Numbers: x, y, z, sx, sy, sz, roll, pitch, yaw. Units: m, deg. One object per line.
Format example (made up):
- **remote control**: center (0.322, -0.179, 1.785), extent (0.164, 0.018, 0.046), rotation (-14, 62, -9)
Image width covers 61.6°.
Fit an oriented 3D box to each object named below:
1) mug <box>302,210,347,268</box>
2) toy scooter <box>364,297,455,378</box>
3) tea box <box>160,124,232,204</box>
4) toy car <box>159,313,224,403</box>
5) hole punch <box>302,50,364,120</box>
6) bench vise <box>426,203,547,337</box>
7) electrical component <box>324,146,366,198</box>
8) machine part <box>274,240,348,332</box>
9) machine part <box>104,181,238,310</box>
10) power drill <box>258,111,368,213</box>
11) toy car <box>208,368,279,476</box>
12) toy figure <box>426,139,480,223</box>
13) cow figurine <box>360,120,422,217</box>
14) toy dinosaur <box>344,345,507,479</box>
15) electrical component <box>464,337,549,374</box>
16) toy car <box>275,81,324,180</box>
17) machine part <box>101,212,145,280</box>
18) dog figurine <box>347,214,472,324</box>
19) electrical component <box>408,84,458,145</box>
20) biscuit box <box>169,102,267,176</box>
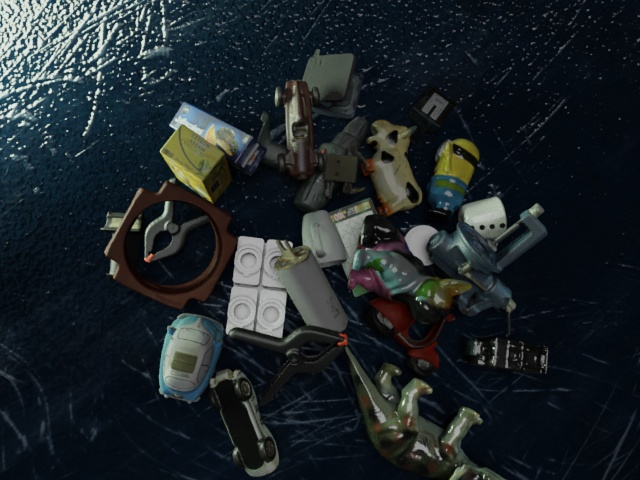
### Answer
- **mug**: center (-0.002, -0.003, 1.038), extent (0.081, 0.109, 0.107), rotation (-16, 78, 13)
- **toy scooter**: center (0.183, 0.161, 1.039), extent (0.135, 0.075, 0.184), rotation (-43, 89, -11)
- **tea box**: center (-0.227, -0.138, 1.009), extent (0.098, 0.169, 0.068), rotation (35, 79, 0)
- **toy car**: center (-0.242, 0.213, 0.978), extent (0.109, 0.103, 0.161), rotation (17, 77, -1)
- **hole punch**: center (0.026, -0.317, 1.118), extent (0.116, 0.092, 0.142), rotation (9, 80, 26)
- **bench vise**: center (0.330, 0.033, 1.003), extent (0.223, 0.129, 0.240), rotation (45, 115, -1)
- **electrical component**: center (0.049, -0.131, 1.039), extent (0.078, 0.045, 0.102), rotation (0, 90, 10)
- **machine part**: center (-0.015, 0.099, 0.994), extent (0.079, 0.079, 0.243), rotation (-31, 112, -10)
- **machine part**: center (-0.271, 0.009, 0.991), extent (0.201, 0.087, 0.201), rotation (29, 87, -20)
- **power drill**: center (-0.033, -0.182, 1.088), extent (0.207, 0.086, 0.232), rotation (24, 81, -8)
- **toy car**: center (-0.138, 0.329, 0.974), extent (0.073, 0.056, 0.201), rotation (-23, 88, 20)
- **toy figure**: center (0.268, -0.121, 1.098), extent (0.089, 0.082, 0.180), rotation (19, 73, -13)
- **cow figurine**: center (0.150, -0.152, 1.090), extent (0.127, 0.085, 0.195), rotation (-19, 85, -10)
- **toy dinosaur**: center (0.172, 0.359, 0.986), extent (0.405, 0.131, 0.192), rotation (28, 78, 7)
- **electrical component**: center (0.347, 0.218, 1.023), extent (0.134, 0.115, 0.058), rotation (10, 77, -5)
- **toy car**: center (-0.040, -0.214, 1.027), extent (0.089, 0.053, 0.202), rotation (-1, 80, -6)
- **machine part**: center (-0.379, 0.013, 1.036), extent (0.084, 0.039, 0.139), rotation (1, 77, -13)
- **dog figurine**: center (0.167, 0.057, 1.000), extent (0.219, 0.108, 0.191), rotation (18, 50, 2)
- **electrical component**: center (0.226, -0.260, 1.136), extent (0.075, 0.047, 0.119), rotation (40, 77, 4)
- **biscuit box**: center (-0.199, -0.198, 1.036), extent (0.203, 0.059, 0.063), rotation (31, 87, 30)
